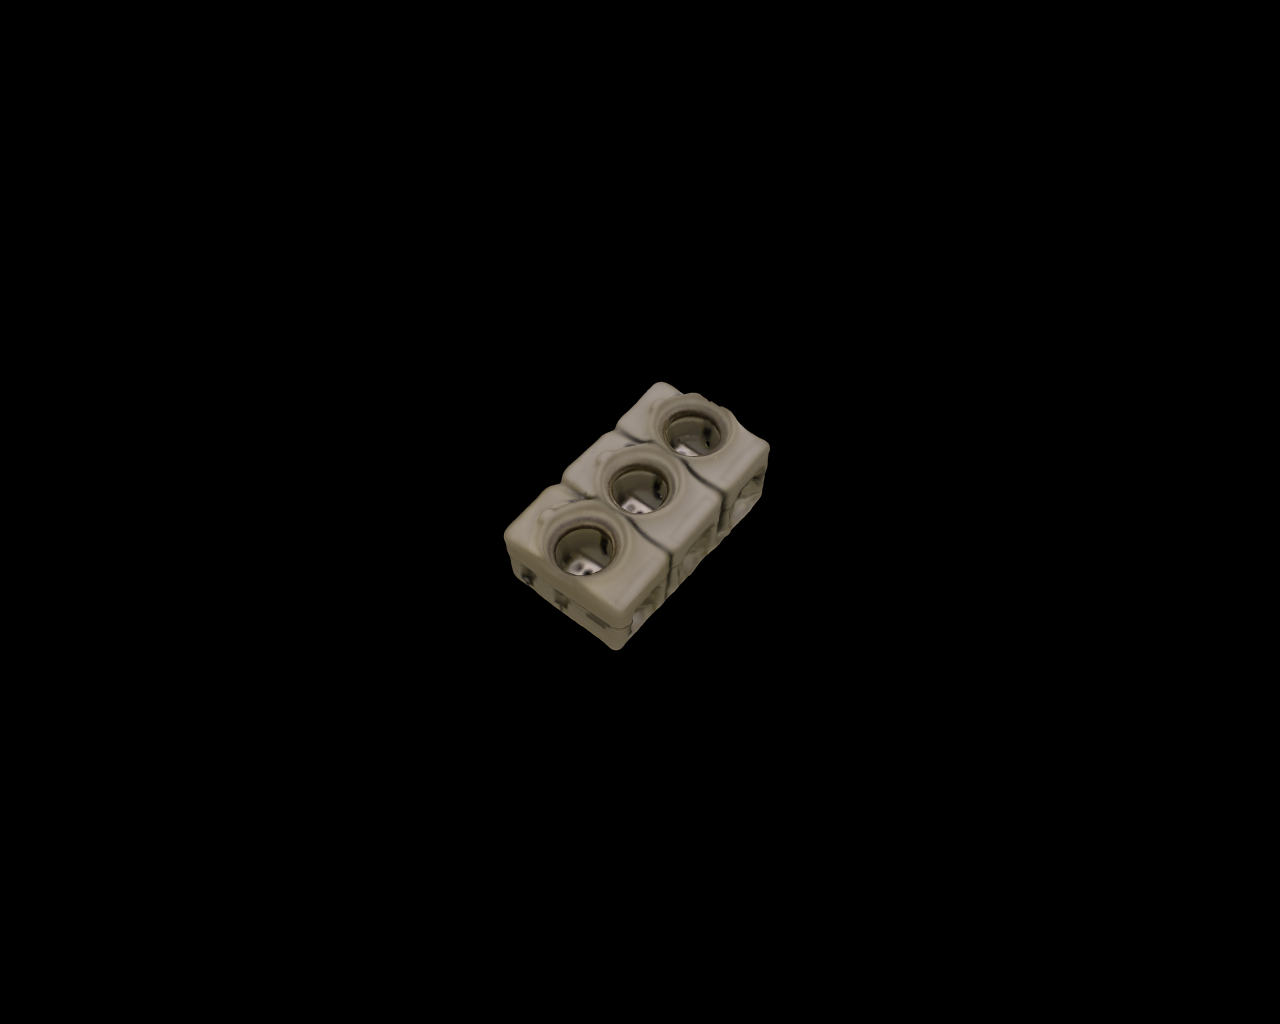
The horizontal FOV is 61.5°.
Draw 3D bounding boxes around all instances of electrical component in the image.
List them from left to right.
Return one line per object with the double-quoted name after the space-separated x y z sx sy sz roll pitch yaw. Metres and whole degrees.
0.001 -0.003 0.650 0.089 0.150 0.061 33 -28 20 "electrical component"
